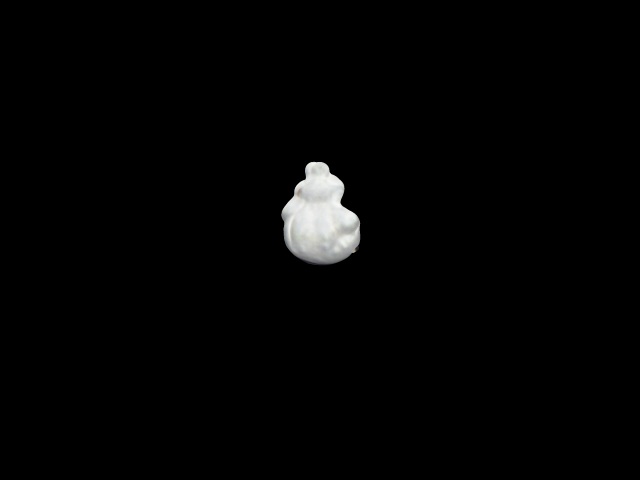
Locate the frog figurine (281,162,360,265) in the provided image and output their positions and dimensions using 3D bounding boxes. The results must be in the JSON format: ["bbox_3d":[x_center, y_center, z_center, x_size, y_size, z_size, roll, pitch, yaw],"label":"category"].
[{"bbox_3d":[0.003,-0.043,0.850,0.138,0.156,0.125,23,41,29],"label":"frog figurine"}]
